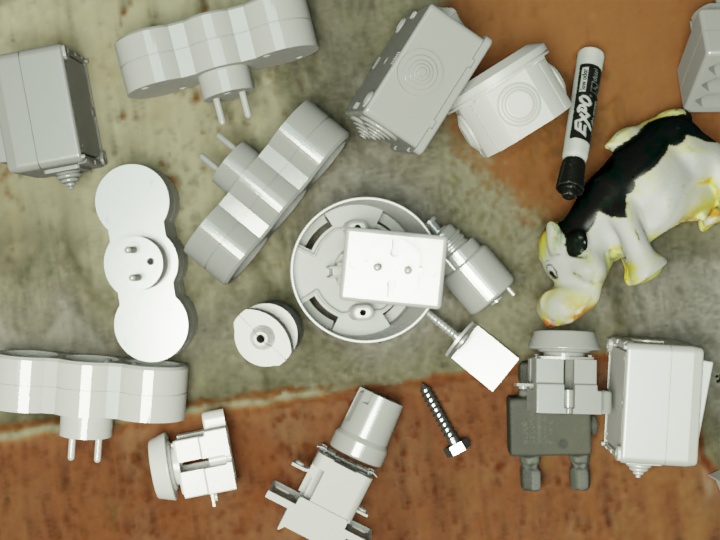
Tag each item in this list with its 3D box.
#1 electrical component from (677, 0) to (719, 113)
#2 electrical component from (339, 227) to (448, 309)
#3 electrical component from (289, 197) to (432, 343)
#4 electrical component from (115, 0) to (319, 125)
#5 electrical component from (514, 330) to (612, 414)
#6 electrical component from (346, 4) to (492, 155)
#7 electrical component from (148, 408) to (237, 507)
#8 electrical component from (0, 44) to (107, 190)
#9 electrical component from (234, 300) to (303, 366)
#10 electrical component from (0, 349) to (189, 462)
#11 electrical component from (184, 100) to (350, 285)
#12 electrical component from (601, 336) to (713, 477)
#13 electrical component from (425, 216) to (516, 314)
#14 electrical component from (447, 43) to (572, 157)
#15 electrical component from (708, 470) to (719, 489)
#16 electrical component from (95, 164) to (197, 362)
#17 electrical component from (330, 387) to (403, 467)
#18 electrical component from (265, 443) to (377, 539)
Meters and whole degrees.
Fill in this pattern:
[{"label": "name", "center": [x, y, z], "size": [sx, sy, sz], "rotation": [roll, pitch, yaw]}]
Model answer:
[{"label": "electrical component", "center": [0.249, -0.158, 0.741], "size": [0.047, 0.065, 0.076], "rotation": [0, 62, 2]}, {"label": "electrical component", "center": [0.021, -0.001, 0.684], "size": [0.066, 0.077, 0.047], "rotation": [6, 91, 2]}, {"label": "electrical component", "center": [0.000, 0.000, 0.744], "size": [0.099, 0.064, 0.099], "rotation": [0, 90, -11]}, {"label": "electrical component", "center": [-0.096, -0.139, 0.753], "size": [0.138, 0.052, 0.073], "rotation": [-14, 91, 2]}, {"label": "electrical component", "center": [0.139, 0.070, 0.737], "size": [0.066, 0.048, 0.055], "rotation": [2, 85, -2]}, {"label": "electrical component", "center": [0.036, -0.129, 0.728], "size": [0.048, 0.100, 0.099], "rotation": [32, 92, -12]}, {"label": "electrical component", "center": [-0.119, 0.136, 0.763], "size": [0.055, 0.048, 0.066], "rotation": [-10, 91, -6]}, {"label": "electrical component", "center": [-0.220, -0.102, 0.752], "size": [0.061, 0.062, 0.096], "rotation": [-10, 91, 2]}, {"label": "electrical component", "center": [-0.064, 0.044, 0.742], "size": [0.043, 0.081, 0.043], "rotation": [0, 91, 2]}, {"label": "electrical component", "center": [-0.193, 0.099, 0.760], "size": [0.138, 0.052, 0.073], "rotation": [4, 91, 1]}, {"label": "electrical component", "center": [-0.078, -0.065, 0.754], "size": [0.074, 0.052, 0.138], "rotation": [40, 92, 1]}, {"label": "electrical component", "center": [0.205, 0.096, 0.745], "size": [0.061, 0.062, 0.096], "rotation": [3, 91, 2]}, {"label": "electrical component", "center": [0.073, -0.005, 0.757], "size": [0.040, 0.040, 0.078], "rotation": [-41, 90, 2]}, {"label": "electrical component", "center": [0.101, -0.116, 0.736], "size": [0.080, 0.080, 0.051], "rotation": [-32, 96, 2]}, {"label": "electrical component", "center": [0.288, 0.157, 0.754], "size": [0.064, 0.042, 0.081], "rotation": [-22, 91, 0]}, {"label": "electrical component", "center": [-0.152, -0.005, 0.747], "size": [0.052, 0.074, 0.138], "rotation": [-9, 91, 2]}, {"label": "electrical component", "center": [0.006, 0.111, 0.762], "size": [0.040, 0.040, 0.046], "rotation": [24, 86, 1]}, {"label": "electrical component", "center": [-0.023, 0.161, 0.763], "size": [0.081, 0.042, 0.063], "rotation": [27, 91, 0]}]
